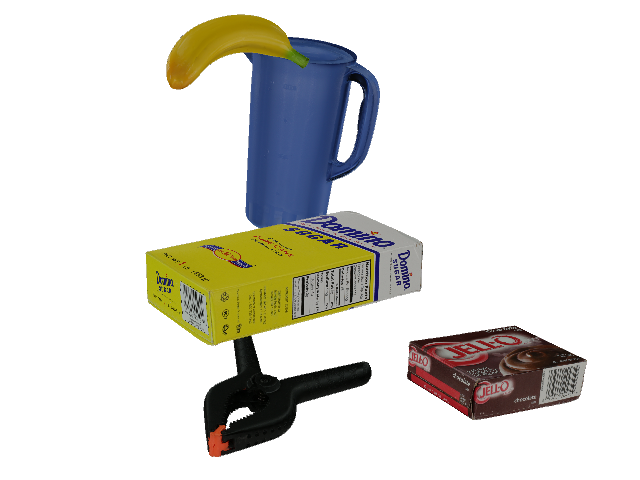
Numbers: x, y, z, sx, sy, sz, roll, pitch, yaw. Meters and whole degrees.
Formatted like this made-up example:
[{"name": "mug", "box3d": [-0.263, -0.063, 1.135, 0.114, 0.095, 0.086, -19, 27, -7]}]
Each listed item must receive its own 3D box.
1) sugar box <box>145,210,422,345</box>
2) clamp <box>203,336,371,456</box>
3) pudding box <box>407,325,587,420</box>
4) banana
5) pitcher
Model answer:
[{"name": "sugar box", "box3d": [-0.024, 0.021, 0.753, 0.175, 0.048, 0.093, -16, 25, -32]}, {"name": "clamp", "box3d": [-0.048, 0.158, 1.099, 0.165, 0.036, 0.209, 11, 27, 15]}, {"name": "pudding box", "box3d": [0.139, 0.103, 0.852, 0.113, 0.039, 0.090, -3, 16, -30]}, {"name": "banana", "box3d": [-0.089, -0.188, 1.038, 0.070, 0.037, 0.197, 44, 38, 20]}, {"name": "pitcher", "box3d": [-0.023, -0.132, 1.376, 0.144, 0.243, 0.149, -3, 25, -22]}]
